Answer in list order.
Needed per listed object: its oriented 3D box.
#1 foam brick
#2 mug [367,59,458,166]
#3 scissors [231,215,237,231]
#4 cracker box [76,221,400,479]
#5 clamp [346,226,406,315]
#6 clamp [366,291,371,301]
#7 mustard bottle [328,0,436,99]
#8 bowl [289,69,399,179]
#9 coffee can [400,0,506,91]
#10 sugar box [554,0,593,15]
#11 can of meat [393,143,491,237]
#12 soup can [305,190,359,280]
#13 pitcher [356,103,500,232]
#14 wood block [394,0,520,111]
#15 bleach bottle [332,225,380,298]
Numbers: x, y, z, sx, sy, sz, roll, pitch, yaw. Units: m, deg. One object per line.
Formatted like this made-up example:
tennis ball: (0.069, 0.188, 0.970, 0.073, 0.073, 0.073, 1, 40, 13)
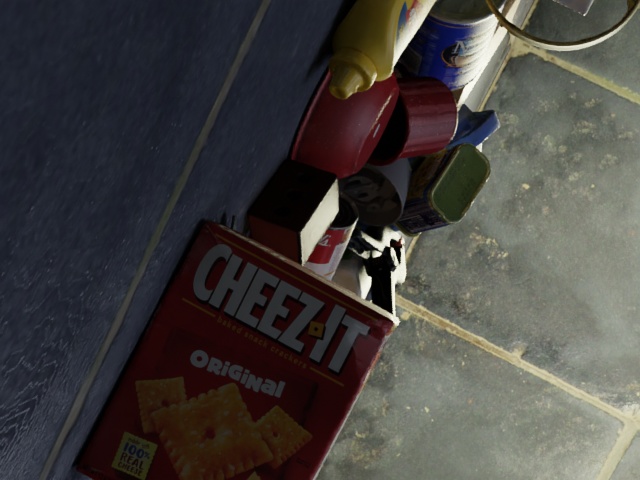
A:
foam brick: (-0.022, -0.025, 0.953, 0.051, 0.053, 0.078, 87, 28, -50)
mug: (0.083, -0.137, 1.101, 0.081, 0.117, 0.093, -11, 166, -39)
scissors: (-0.073, 0.020, 0.950, 0.096, 0.016, 0.202, -57, 170, -43)
cracker box: (-0.061, 0.116, 0.811, 0.214, 0.164, 0.072, -62, 174, 1)
clamp: (0.064, 0.018, 1.207, 0.171, 0.039, 0.120, -69, 144, -65)
clamp: (0.024, 0.093, 1.392, 0.210, 0.036, 0.164, -48, -161, 13)
mustard bottle: (0.059, -0.195, 0.920, 0.191, 0.058, 0.096, -58, 169, -25)
bowl: (0.030, -0.115, 1.011, 0.162, 0.055, 0.162, -60, 172, -15)
coffee can: (0.133, -0.231, 1.102, 0.102, 0.103, 0.140, -59, 172, -20)
sugar box: (0.210, -0.307, 1.079, 0.048, 0.176, 0.093, -58, 171, -28)
can of meat: (0.133, -0.057, 1.195, 0.102, 0.057, 0.084, -56, -161, -24)
soup can: (-0.007, 0.001, 1.114, 0.068, 0.068, 0.102, -52, 168, -50)
pitcher: (0.122, -0.101, 1.353, 0.242, 0.145, 0.149, -43, 157, -58)
wood block: (0.173, -0.254, 1.328, 0.205, 0.090, 0.091, -56, 169, -37)
bleach bottle: (0.028, 0.010, 1.320, 0.250, 0.103, 0.068, -62, 148, -62)
